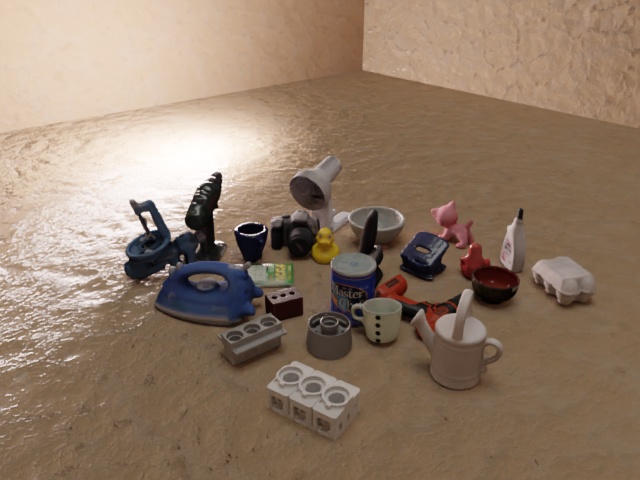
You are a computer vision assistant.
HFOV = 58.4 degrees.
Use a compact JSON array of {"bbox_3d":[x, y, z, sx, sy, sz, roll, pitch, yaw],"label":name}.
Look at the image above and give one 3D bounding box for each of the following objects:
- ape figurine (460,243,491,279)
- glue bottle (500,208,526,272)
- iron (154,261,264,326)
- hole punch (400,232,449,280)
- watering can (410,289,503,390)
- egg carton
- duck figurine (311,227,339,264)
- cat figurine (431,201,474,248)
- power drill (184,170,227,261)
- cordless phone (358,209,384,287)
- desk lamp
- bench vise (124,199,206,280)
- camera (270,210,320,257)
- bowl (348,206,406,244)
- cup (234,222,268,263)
[{"bbox_3d":[0.402,0.050,1.485,0.077,0.092,0.076,16,31,28],"label":"ape figurine"},{"bbox_3d":[0.513,-0.005,1.504,0.037,0.173,0.078,-7,28,-13],"label":"glue bottle"},{"bbox_3d":[-0.267,0.105,1.318,0.258,0.141,0.118,3,27,6],"label":"iron"},{"bbox_3d":[0.275,0.040,1.505,0.108,0.091,0.101,24,36,38],"label":"hole punch"},{"bbox_3d":[0.263,0.184,1.112,0.172,0.194,0.101,2,27,4],"label":"watering can"},{"bbox_3d":[0.603,0.098,1.417,0.107,0.069,0.150,-8,28,-15],"label":"egg carton"},{"bbox_3d":[0.014,0.006,1.575,0.077,0.086,0.104,1,27,2],"label":"duck figurine"},{"bbox_3d":[0.385,-0.052,1.655,0.127,0.118,0.067,22,35,36],"label":"cat figurine"},{"bbox_3d":[-0.305,-0.058,1.562,0.075,0.208,0.229,3,27,5],"label":"power drill"},{"bbox_3d":[0.108,0.026,1.428,0.094,0.185,0.148,8,28,14],"label":"cordless phone"},{"bbox_3d":[0.006,-0.132,1.703,0.117,0.214,0.204,15,31,27],"label":"desk lamp"},{"bbox_3d":[-0.409,-0.017,1.470,0.208,0.220,0.121,-23,35,-37],"label":"bench vise"},{"bbox_3d":[-0.072,-0.018,1.605,0.143,0.101,0.136,0,27,0],"label":"camera"},{"bbox_3d":[0.164,-0.034,1.664,0.167,0.075,0.167,0,27,0],"label":"bowl"},{"bbox_3d":[-0.177,0.017,1.543,0.092,0.095,0.117,-16,31,-28],"label":"cup"}]
